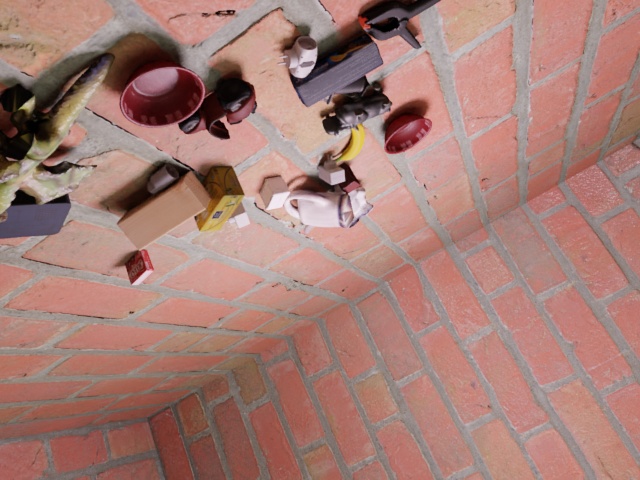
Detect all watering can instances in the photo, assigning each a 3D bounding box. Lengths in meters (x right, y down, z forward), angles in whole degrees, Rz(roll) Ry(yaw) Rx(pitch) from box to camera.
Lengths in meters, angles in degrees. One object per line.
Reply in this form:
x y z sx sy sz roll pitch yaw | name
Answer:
0.005 -0.086 1.701 0.224 0.105 0.342 5 162 13 | watering can

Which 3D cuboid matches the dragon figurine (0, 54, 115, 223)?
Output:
-0.511 -0.163 0.967 0.412 0.123 0.240 -38 168 -9 | dragon figurine

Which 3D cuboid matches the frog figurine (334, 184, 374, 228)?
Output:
0.091 -0.140 1.770 0.136 0.126 0.157 -29 123 27 | frog figurine
